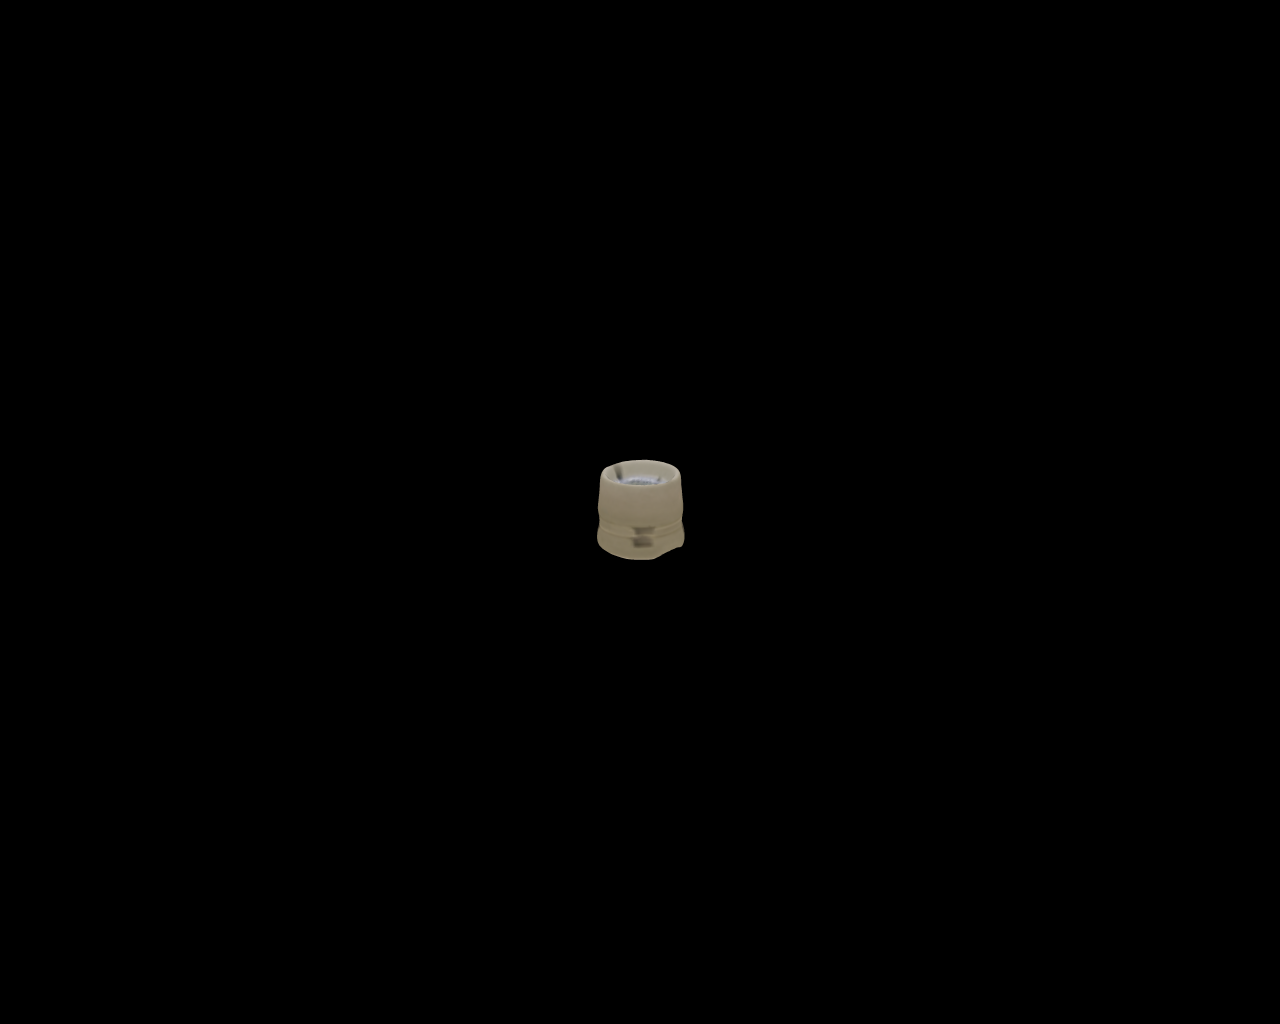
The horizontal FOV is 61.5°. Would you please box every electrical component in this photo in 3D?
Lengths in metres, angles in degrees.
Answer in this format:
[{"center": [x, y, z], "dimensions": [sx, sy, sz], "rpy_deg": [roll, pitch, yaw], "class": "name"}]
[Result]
[{"center": [0.001, -0.003, 0.650], "dimensions": [0.055, 0.047, 0.055], "rpy_deg": [0, 22, 0], "class": "electrical component"}]
